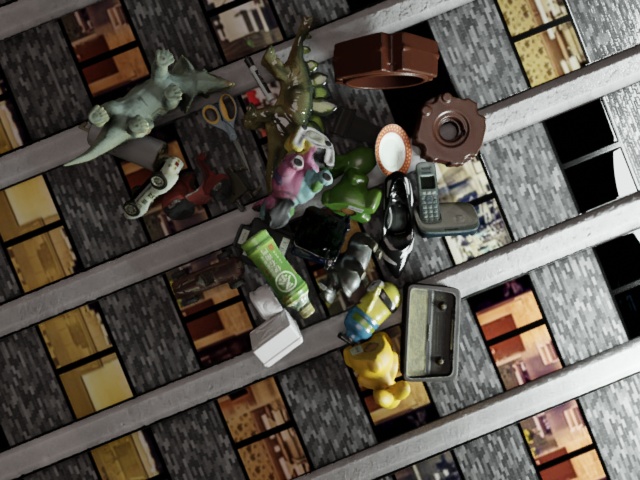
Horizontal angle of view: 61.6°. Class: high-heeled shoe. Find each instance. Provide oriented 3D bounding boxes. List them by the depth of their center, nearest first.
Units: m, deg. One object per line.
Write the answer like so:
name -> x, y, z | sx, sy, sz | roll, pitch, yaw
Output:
high-heeled shoe -> 0.183, -0.033, 1.241 | 0.086, 0.145, 0.248 | -5, 89, 0

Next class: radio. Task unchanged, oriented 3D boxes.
radio -> 0.262, 0.218, 1.280 | 0.131, 0.073, 0.229 | 3, 91, 0

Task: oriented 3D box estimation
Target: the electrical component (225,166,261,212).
electrical component -> -0.192, -0.129, 1.289 | 0.102, 0.045, 0.078 | 48, 118, 2

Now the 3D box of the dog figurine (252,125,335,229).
dog figurine -> -0.068, -0.128, 1.212 | 0.108, 0.219, 0.191 | 24, 49, -23

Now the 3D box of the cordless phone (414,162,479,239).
cordless phone -> 0.294, -0.096, 1.276 | 0.147, 0.088, 0.184 | -4, 86, 0

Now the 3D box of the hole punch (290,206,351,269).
hole punch -> -0.003, -0.004, 1.259 | 0.116, 0.092, 0.142 | 25, 69, -4

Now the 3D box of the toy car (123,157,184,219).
toy car -> -0.387, -0.118, 1.236 | 0.056, 0.073, 0.202 | 37, 124, -25

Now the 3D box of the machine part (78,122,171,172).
machine part -> -0.452, -0.225, 1.266 | 0.243, 0.079, 0.079 | 22, 90, -2

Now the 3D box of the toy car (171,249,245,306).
toy car -> -0.268, 0.092, 1.264 | 0.202, 0.053, 0.089 | -20, 94, 18

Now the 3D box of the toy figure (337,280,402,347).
toy figure -> 0.119, 0.175, 1.277 | 0.089, 0.082, 0.180 | 39, 83, -18

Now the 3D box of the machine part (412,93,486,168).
machine part -> 0.309, -0.261, 1.285 | 0.179, 0.056, 0.179 | 0, 92, -1

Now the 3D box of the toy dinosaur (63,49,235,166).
toy dinosaur -> -0.393, -0.291, 1.197 | 0.405, 0.192, 0.131 | -37, 96, -10

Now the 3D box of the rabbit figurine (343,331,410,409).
rabbit figurine -> 0.150, 0.323, 1.256 | 0.122, 0.162, 0.173 | -23, 109, -12

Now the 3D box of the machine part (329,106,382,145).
machine part -> 0.099, -0.266, 1.292 | 0.139, 0.039, 0.084 | 24, 86, 1

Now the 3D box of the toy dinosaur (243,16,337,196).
toy dinosaur -> -0.076, -0.277, 1.252 | 0.198, 0.105, 0.470 | 15, 102, -9

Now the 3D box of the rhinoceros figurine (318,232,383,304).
rhinoceros figurine -> 0.067, 0.066, 1.264 | 0.112, 0.073, 0.190 | 28, 81, 25

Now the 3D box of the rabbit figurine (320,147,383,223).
rabbit figurine -> 0.076, -0.143, 1.272 | 0.159, 0.121, 0.170 | 15, 72, 6

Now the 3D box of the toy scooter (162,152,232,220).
toy scooter -> -0.299, -0.134, 1.269 | 0.184, 0.075, 0.135 | -22, 69, 12

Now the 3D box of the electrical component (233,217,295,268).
electrical component -> -0.137, 0.010, 1.283 | 0.134, 0.058, 0.115 | 23, 88, -1

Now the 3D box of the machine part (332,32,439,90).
machine part -> 0.144, -0.391, 1.194 | 0.202, 0.201, 0.087 | 3, 97, 44
